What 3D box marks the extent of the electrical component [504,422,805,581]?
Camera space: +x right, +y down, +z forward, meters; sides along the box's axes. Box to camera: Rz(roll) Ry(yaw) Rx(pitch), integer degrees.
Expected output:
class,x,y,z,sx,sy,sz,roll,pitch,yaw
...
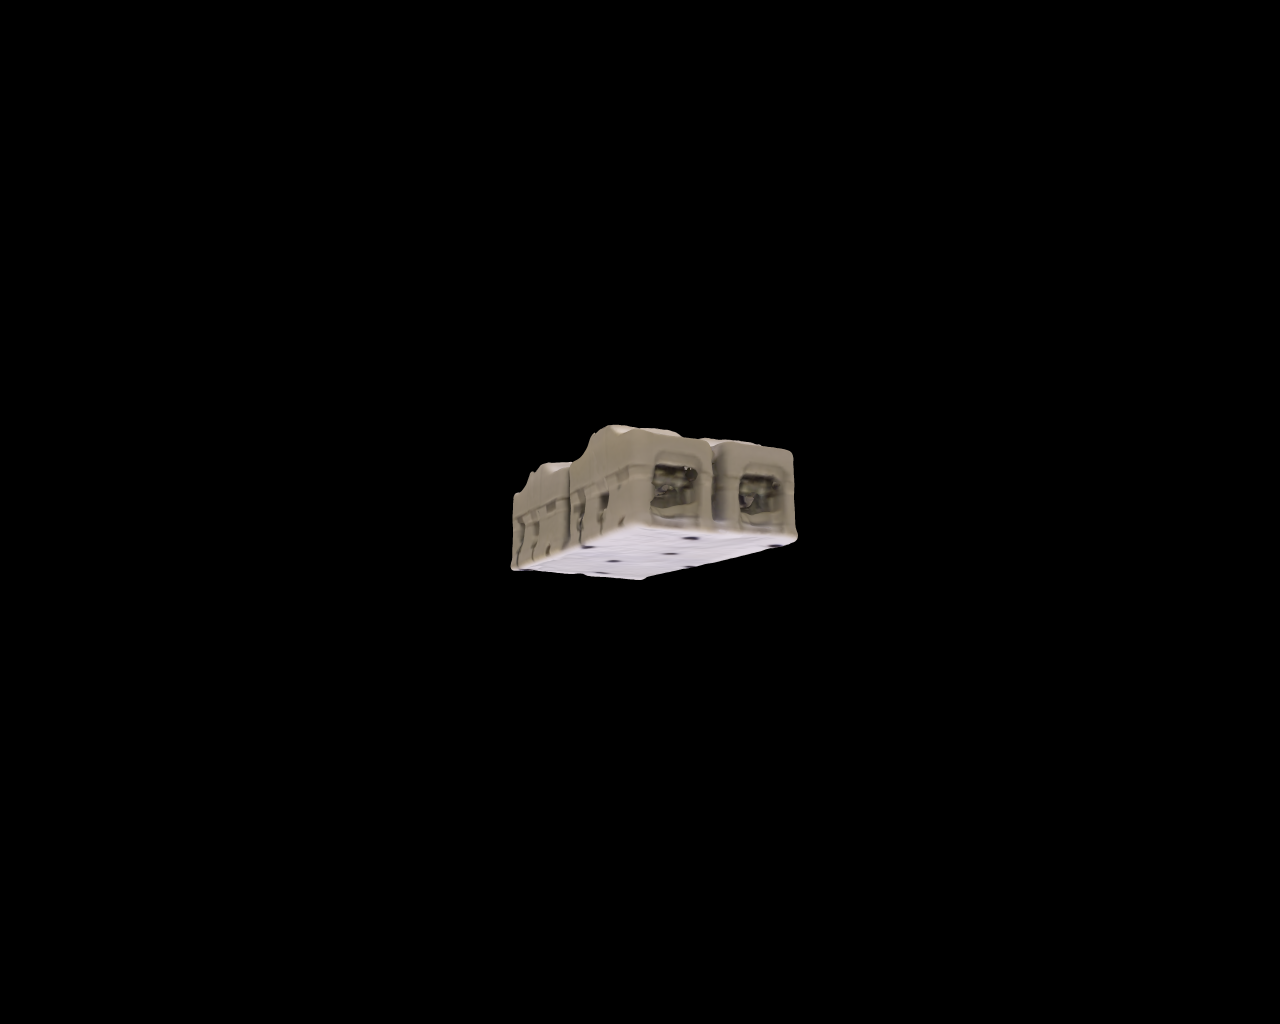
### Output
class,x,y,z,sx,sy,sz,roll,pitch,yaw
electrical component,0.001,-0.003,0.650,0.105,0.060,0.186,6,-13,-27
